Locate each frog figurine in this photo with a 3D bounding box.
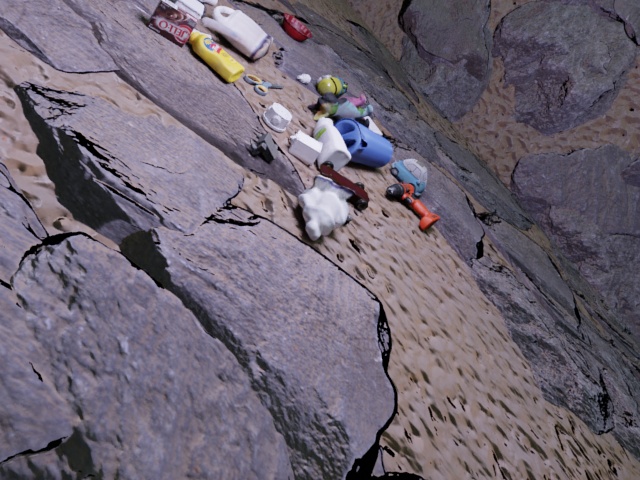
[{"bbox_3d":[0.004,-0.064,1.274,0.136,0.122,0.162,35,63,-35],"label":"frog figurine"}]

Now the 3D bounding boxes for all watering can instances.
[{"bbox_3d":[-0.273,-0.688,1.719,0.223,0.102,0.355,37,27,-14],"label":"watering can"}]
